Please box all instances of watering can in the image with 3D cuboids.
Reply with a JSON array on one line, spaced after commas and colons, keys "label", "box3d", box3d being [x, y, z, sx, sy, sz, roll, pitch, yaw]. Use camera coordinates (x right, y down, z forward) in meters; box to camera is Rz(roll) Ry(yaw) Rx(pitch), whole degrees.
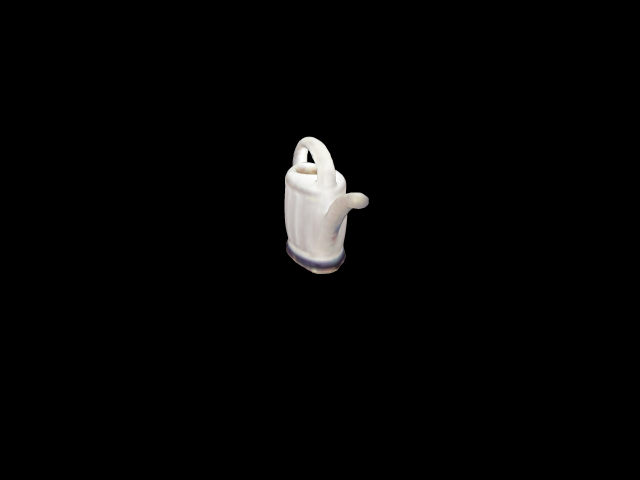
[{"label": "watering can", "box3d": [0.003, -0.043, 0.850, 0.104, 0.220, 0.353, -6, 25, -13]}]
